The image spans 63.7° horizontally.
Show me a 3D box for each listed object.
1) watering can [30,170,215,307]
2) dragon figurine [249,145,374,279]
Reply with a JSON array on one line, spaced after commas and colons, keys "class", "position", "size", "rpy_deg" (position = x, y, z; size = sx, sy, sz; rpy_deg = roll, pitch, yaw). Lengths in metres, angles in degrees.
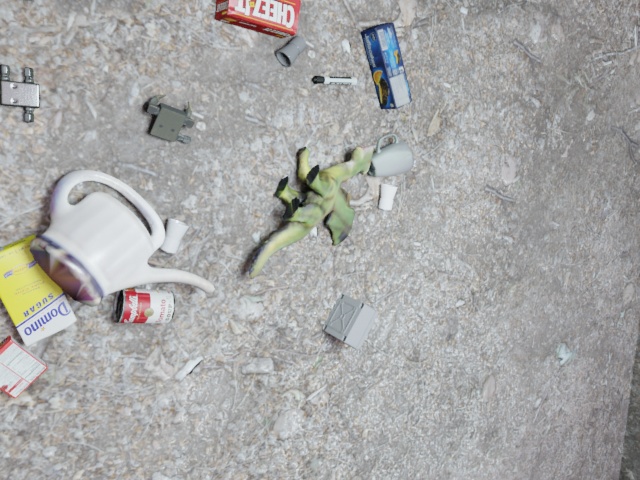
[{"class": "watering can", "position": [-0.362, 0.031, 0.941], "size": [0.103, 0.345, 0.229], "rpy_deg": [-25, 21, 48]}, {"class": "dragon figurine", "position": [0.004, -0.061, 1.210], "size": [0.240, 0.412, 0.123], "rpy_deg": [33, -7, -42]}]
